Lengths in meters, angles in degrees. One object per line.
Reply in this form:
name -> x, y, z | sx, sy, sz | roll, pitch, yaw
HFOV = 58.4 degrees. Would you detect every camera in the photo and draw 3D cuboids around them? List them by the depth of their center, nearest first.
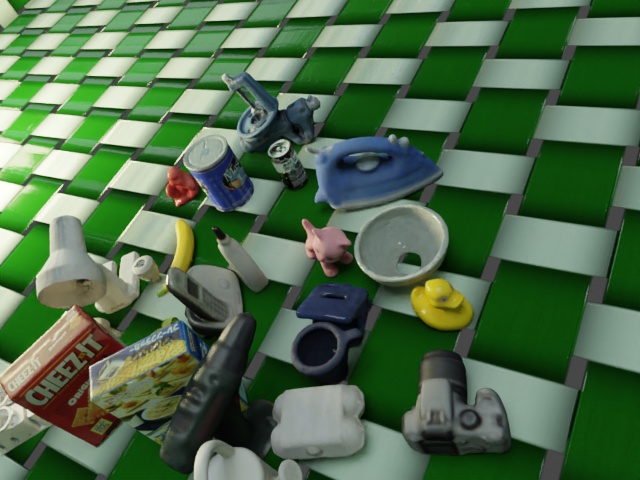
camera -> 0.189, 0.223, 0.810 | 0.143, 0.101, 0.137 | -7, 51, 19

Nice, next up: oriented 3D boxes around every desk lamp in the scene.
desk lamp -> -0.464, 0.063, 1.145 | 0.118, 0.214, 0.203 | -22, 48, 6

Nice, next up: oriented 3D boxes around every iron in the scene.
iron -> 0.102, -0.154, 1.126 | 0.257, 0.142, 0.118 | -10, 50, 16

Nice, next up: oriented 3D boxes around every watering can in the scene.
watering can -> -0.109, 0.335, 0.784 | 0.173, 0.195, 0.100 | -30, 47, -2

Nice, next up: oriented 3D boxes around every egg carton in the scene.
egg carton -> -0.003, 0.278, 0.869 | 0.150, 0.070, 0.107 | -11, 50, 15

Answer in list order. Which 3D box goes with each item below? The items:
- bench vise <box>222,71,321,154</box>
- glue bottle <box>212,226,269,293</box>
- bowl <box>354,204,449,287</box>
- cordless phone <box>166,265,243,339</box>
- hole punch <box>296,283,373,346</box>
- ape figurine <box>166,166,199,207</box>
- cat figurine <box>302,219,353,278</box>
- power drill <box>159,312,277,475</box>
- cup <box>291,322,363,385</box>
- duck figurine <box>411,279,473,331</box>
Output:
bench vise -> -0.114, -0.307, 1.290 | 0.207, 0.220, 0.121 | -27, 47, 1
glue bottle -> -0.158, 0.029, 1.068 | 0.037, 0.174, 0.077 | -45, 49, -15
bowl -> 0.148, 0.022, 1.009 | 0.167, 0.075, 0.167 | -12, 49, 14
cordless phone -> -0.217, 0.084, 1.040 | 0.094, 0.185, 0.147 | -22, 48, 6
hole punch -> 0.024, 0.115, 0.976 | 0.108, 0.091, 0.101 | 3, 55, 25
ape figurine -> -0.323, -0.133, 1.325 | 0.077, 0.092, 0.076 | 9, 57, 29
cat figurine -> 0.010, 0.004, 1.054 | 0.067, 0.118, 0.127 | -39, 48, -10
power drill -> -0.132, 0.247, 0.855 | 0.075, 0.209, 0.230 | 15, 61, 32
cup -> 0.022, 0.186, 0.916 | 0.117, 0.095, 0.091 | -24, 48, 4
duck figurine -> 0.192, 0.094, 0.924 | 0.104, 0.086, 0.077 | 21, 64, 35
